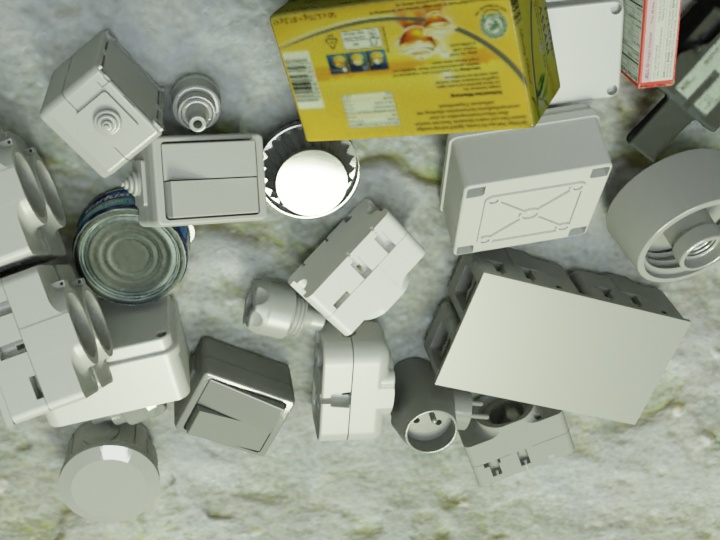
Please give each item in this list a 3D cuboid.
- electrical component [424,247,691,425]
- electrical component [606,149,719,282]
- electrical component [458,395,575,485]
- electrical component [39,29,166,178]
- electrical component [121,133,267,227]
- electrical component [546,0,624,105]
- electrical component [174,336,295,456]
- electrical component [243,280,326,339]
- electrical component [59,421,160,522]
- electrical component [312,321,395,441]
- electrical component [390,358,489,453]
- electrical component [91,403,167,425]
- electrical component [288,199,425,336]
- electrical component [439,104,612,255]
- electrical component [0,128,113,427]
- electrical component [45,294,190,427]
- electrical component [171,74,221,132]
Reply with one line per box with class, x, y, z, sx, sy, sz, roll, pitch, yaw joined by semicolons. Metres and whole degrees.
electrical component;0.159;0.052;0.888;0.186;0.060;0.105;13;116;-17
electrical component;0.253;-0.035;0.834;0.108;0.060;0.108;-14;145;-10
electrical component;0.133;0.138;0.938;0.089;0.050;0.055;-21;121;2
electrical component;-0.174;-0.107;0.719;0.061;0.096;0.061;-36;119;12
electrical component;-0.117;-0.063;0.752;0.096;0.061;0.061;-5;95;-25
electrical component;0.126;-0.160;0.766;0.113;0.057;0.078;-8;120;-6
electrical component;-0.108;0.103;0.869;0.096;0.061;0.061;22;113;-20
electrical component;-0.059;0.033;0.849;0.062;0.043;0.043;13;116;-18
electrical component;-0.207;0.165;0.891;0.080;0.051;0.080;-4;119;-8
electrical component;-0.006;0.091;0.885;0.059;0.053;0.095;-1;119;-10
electrical component;0.068;0.114;0.897;0.079;0.077;0.044;7;117;-14
electrical component;-0.190;0.110;0.874;0.061;0.035;0.035;-21;120;5
electrical component;0.000;0.000;0.825;0.089;0.050;0.056;-47;118;-4
electrical component;0.118;-0.064;0.792;0.109;0.056;0.108;-9;155;-4
electrical component;-0.227;0.000;0.722;0.060;0.105;0.186;-20;92;-3
electrical component;-0.191;0.065;0.824;0.113;0.078;0.057;-12;123;-3
electrical component;-0.114;-0.112;0.747;0.035;0.061;0.035;-4;120;-8
